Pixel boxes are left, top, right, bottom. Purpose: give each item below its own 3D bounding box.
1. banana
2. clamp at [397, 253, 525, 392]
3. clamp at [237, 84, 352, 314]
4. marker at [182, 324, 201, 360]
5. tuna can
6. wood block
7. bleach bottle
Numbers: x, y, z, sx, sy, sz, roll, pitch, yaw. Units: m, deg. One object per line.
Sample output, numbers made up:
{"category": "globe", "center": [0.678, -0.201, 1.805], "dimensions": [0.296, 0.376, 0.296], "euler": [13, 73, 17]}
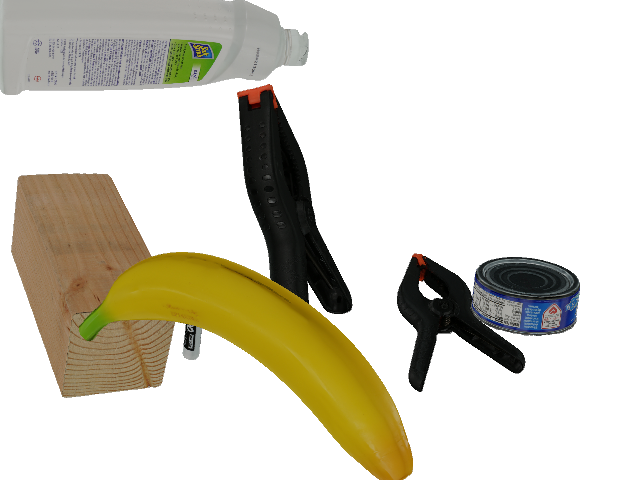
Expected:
{"category": "banana", "center": [-0.034, 0.051, 0.537], "dimensions": [0.198, 0.070, 0.037], "euler": [22, 22, 24]}
{"category": "clamp", "center": [0.137, 0.082, 1.097], "dimensions": [0.120, 0.171, 0.039], "euler": [2, -43, -12]}
{"category": "clamp", "center": [-0.021, -0.013, 0.813], "dimensions": [0.036, 0.210, 0.164], "euler": [-12, 4, 15]}
{"category": "marker", "center": [-0.139, 0.083, 1.183], "dimensions": [0.020, 0.121, 0.020], "euler": [7, 37, -5]}
{"category": "tuna can", "center": [0.166, 0.044, 0.866], "dimensions": [0.086, 0.034, 0.086], "euler": [2, 21, -1]}
{"category": "wood block", "center": [-0.206, 0.032, 0.947], "dimensions": [0.090, 0.091, 0.206], "euler": [-3, 36, -28]}
{"category": "bleach bottle", "center": [-0.136, -0.163, 0.888], "dimensions": [0.250, 0.068, 0.103], "euler": [1, -27, -15]}
